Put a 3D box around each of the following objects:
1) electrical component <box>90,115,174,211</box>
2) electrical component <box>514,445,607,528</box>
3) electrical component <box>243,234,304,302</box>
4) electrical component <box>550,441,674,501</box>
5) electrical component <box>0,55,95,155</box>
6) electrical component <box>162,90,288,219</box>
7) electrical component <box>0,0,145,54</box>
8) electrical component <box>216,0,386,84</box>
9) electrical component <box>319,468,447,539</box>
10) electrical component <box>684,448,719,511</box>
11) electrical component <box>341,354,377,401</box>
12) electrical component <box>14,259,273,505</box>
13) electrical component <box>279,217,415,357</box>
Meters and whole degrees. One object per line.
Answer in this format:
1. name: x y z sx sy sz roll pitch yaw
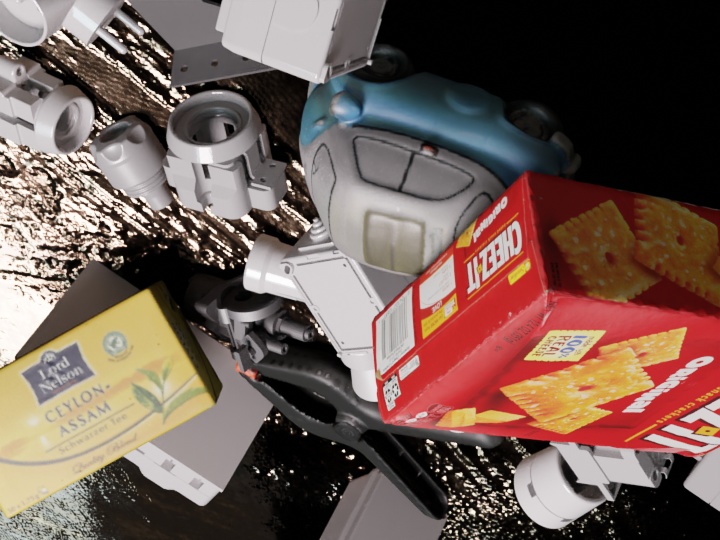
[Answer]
1. electrical component: -0.148 -0.068 0.718 0.043 0.043 0.062 -2 134 35
2. electrical component: 0.146 0.150 0.765 0.055 0.055 0.047 36 138 -8
3. electrical component: -0.052 0.000 0.737 0.046 0.040 0.040 17 141 7
4. electrical component: 0.169 0.114 0.710 0.064 0.042 0.081 0 138 44
5. electrical component: -0.212 -0.106 0.715 0.055 0.048 0.066 26 142 18
6. electrical component: -0.086 -0.073 0.662 0.078 0.058 0.057 15 143 18
7. electrical component: -0.157 -0.153 0.600 0.079 0.077 0.044 39 141 -12
8. electrical component: -0.023 -0.135 0.526 0.061 0.096 0.061 22 112 10
9. electrical component: 0.014 0.229 0.892 0.078 0.113 0.057 39 145 -11
10. electrical component: 0.222 0.104 0.669 0.077 0.047 0.065 34 145 17
11. electrical component: 0.009 0.058 0.757 0.045 0.045 0.055 5 136 28
12. electrical component: -0.172 0.093 0.864 0.186 0.105 0.060 34 143 -6
13. electrical component: 0.000 0.000 0.689 0.062 0.061 0.096 -9 122 42
